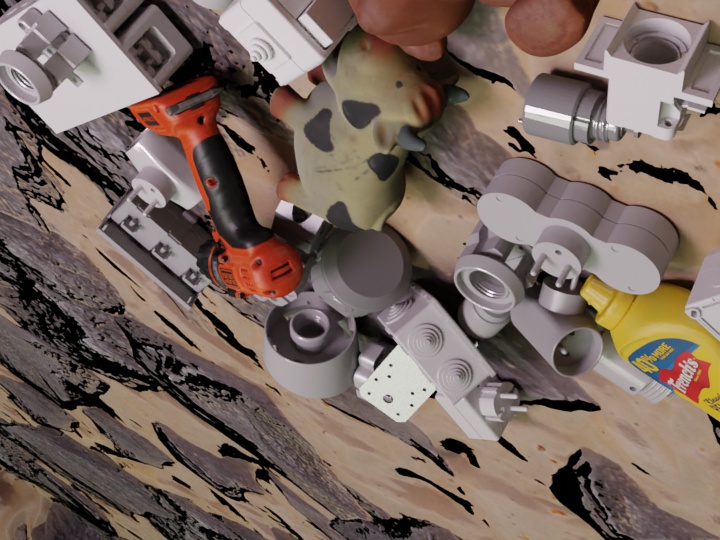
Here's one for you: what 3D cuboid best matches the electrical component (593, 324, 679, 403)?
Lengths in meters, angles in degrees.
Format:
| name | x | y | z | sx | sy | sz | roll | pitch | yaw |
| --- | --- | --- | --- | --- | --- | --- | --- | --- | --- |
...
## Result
| name | x | y | z | sx | sy | sz | roll | pitch | yaw |
| --- | --- | --- | --- | --- | --- | --- | --- | --- | --- |
| electrical component | 0.219 | 0.076 | 0.853 | 0.081 | 0.043 | 0.043 | 34 | 151 | 0 |

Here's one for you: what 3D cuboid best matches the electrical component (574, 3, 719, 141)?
| name | x | y | z | sx | sy | sz | roll | pitch | yaw |
| --- | --- | --- | --- | --- | --- | --- | --- | --- | --- |
| electrical component | 0.169 | -0.112 | 0.622 | 0.081 | 0.042 | 0.063 | 22 | 151 | 22 |

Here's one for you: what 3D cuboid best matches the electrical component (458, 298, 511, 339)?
| name | x | y | z | sx | sy | sz | roll | pitch | yaw |
| --- | --- | --- | --- | --- | --- | --- | --- | --- | --- |
| electrical component | 0.110 | 0.029 | 0.895 | 0.040 | 0.040 | 0.078 | 34 | 151 | 0 |

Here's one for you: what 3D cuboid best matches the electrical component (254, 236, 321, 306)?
| name | x | y | z | sx | sy | sz | roll | pitch | yaw |
| --- | --- | --- | --- | --- | --- | --- | --- | --- | --- |
| electrical component | -0.071 | -0.007 | 1.008 | 0.058 | 0.057 | 0.078 | 41 | 150 | -12 |

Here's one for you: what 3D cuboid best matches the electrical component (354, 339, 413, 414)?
| name | x | y | z | sx | sy | sz | roll | pitch | yaw |
| --- | --- | --- | --- | --- | --- | --- | --- | --- | --- |
| electrical component | 0.033 | 0.110 | 1.081 | 0.057 | 0.058 | 0.078 | 23 | 150 | 24 |

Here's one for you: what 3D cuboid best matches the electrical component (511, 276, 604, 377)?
| name | x | y | z | sx | sy | sz | roll | pitch | yaw |
| --- | --- | --- | --- | --- | --- | --- | --- | --- | --- |
| electrical component | 0.156 | 0.030 | 0.833 | 0.077 | 0.043 | 0.079 | -125 | 41 | -60 |

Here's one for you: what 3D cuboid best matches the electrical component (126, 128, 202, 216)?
| name | x | y | z | sx | sy | sz | roll | pitch | yaw |
| --- | --- | --- | --- | --- | --- | --- | --- | --- | --- |
| electrical component | -0.181 | -0.084 | 0.981 | 0.077 | 0.079 | 0.043 | 44 | 150 | -17 |

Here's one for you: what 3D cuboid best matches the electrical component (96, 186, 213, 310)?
| name | x | y | z | sx | sy | sz | roll | pitch | yaw |
| --- | --- | --- | --- | --- | --- | --- | --- | --- | --- |
| electrical component | -0.196 | -0.030 | 1.093 | 0.121 | 0.078 | 0.063 | 43 | 128 | -16 |

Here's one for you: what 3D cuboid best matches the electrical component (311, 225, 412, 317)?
| name | x | y | z | sx | sy | sz | roll | pitch | yaw |
| --- | --- | --- | --- | --- | --- | --- | --- | --- | --- |
| electrical component | 0.000 | 0.000 | 0.926 | 0.080 | 0.080 | 0.051 | 38 | 156 | -8 |

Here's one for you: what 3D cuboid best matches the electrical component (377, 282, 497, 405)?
| name | x | y | z | sx | sy | sz | roll | pitch | yaw |
| --- | --- | --- | --- | --- | --- | --- | --- | --- | --- |
| electrical component | 0.064 | 0.064 | 0.939 | 0.099 | 0.048 | 0.100 | 50 | 179 | -13 |

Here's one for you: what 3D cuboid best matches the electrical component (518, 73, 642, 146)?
| name | x | y | z | sx | sy | sz | roll | pitch | yaw |
| --- | --- | --- | --- | --- | --- | --- | --- | --- | --- |
| electrical component | 0.139 | -0.098 | 0.675 | 0.078 | 0.040 | 0.040 | 18 | 148 | 24 |

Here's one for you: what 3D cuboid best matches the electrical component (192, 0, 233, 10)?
| name | x | y | z | sx | sy | sz | roll | pitch | yaw |
| --- | --- | --- | --- | --- | --- | --- | --- | --- | --- |
| electrical component | -0.093 | -0.218 | 0.725 | 0.043 | 0.043 | 0.081 | 33 | 151 | 1 |

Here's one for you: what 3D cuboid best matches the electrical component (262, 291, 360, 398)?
| name | x | y | z | sx | sy | sz | roll | pitch | yaw |
| --- | --- | --- | --- | --- | --- | --- | --- | --- | --- |
| electrical component | -0.048 | 0.072 | 1.067 | 0.099 | 0.099 | 0.064 | 24 | 144 | 17 |

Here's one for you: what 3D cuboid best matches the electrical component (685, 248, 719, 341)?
| name | x | y | z | sx | sy | sz | roll | pitch | yaw |
| --- | --- | --- | --- | --- | --- | --- | --- | --- | --- |
| electrical component | 0.273 | 0.025 | 0.703 | 0.096 | 0.061 | 0.062 | 40 | 149 | -14 |

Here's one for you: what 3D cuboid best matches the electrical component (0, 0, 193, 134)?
| name | x | y | z | sx | sy | sz | roll | pitch | yaw |
| --- | --- | --- | --- | --- | --- | --- | --- | --- | --- |
| electrical component | -0.231 | -0.187 | 0.895 | 0.186 | 0.060 | 0.105 | -6 | 132 | 50 |

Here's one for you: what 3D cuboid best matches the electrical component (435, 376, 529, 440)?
| name | x | y | z | sx | sy | sz | roll | pitch | yaw |
| --- | --- | --- | --- | --- | --- | --- | --- | --- | --- |
| electrical component | 0.125 | 0.124 | 1.018 | 0.077 | 0.047 | 0.065 | -4 | 134 | 49 |

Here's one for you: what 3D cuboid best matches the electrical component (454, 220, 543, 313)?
| name | x | y | z | sx | sy | sz | roll | pitch | yaw |
| --- | --- | --- | --- | --- | --- | --- | --- | --- | --- |
| electrical component | 0.108 | -0.005 | 0.830 | 0.058 | 0.057 | 0.078 | 43 | 150 | -17 |

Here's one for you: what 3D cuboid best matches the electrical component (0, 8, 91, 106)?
| name | x | y | z | sx | sy | sz | roll | pitch | yaw |
| --- | --- | --- | --- | --- | --- | --- | --- | --- | --- |
| electrical component | -0.246 | -0.160 | 0.827 | 0.066 | 0.055 | 0.048 | 44 | 150 | -17 |

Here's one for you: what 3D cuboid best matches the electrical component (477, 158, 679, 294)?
| name | x | y | z | sx | sy | sz | roll | pitch | yaw |
| --- | --- | --- | --- | --- | --- | --- | --- | --- | --- |
| electrical component | 0.145 | -0.019 | 0.754 | 0.138 | 0.073 | 0.052 | 25 | 150 | 16 |

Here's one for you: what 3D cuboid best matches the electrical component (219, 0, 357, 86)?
| name | x | y | z | sx | sy | sz | roll | pitch | yaw |
| --- | --- | --- | --- | --- | --- | --- | --- | --- | --- |
| electrical component | -0.039 | -0.169 | 0.690 | 0.062 | 0.096 | 0.061 | 44 | 149 | -19 |
